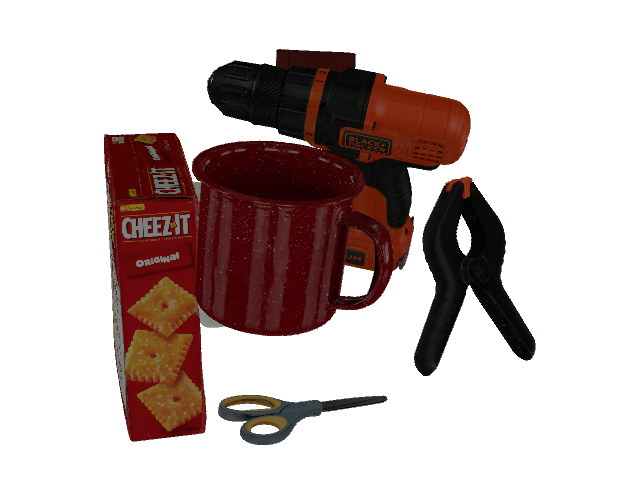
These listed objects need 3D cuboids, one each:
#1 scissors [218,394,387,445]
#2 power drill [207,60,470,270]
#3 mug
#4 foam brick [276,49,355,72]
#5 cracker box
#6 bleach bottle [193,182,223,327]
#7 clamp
[{"bbox_3d":[-0.012,0.197,1.189,0.201,0.016,0.096,3,23,-12],"label":"scissors"},{"bbox_3d":[0.009,-0.054,0.795,0.184,0.057,0.188,13,-30,6],"label":"power drill"},{"bbox_3d":[-0.015,0.002,0.579,0.117,0.081,0.093,16,25,20],"label":"mug"},{"bbox_3d":[-0.006,-0.181,1.164,0.078,0.051,0.053,0,11,-15],"label":"foam brick"},{"bbox_3d":[-0.140,0.034,0.902,0.072,0.214,0.164,-4,24,-13],"label":"cracker box"},{"bbox_3d":[-0.121,-0.001,1.157,0.102,0.068,0.251,-8,30,-21],"label":"bleach bottle"},{"bbox_3d":[0.119,0.034,0.918,0.120,0.171,0.039,-15,0,-33],"label":"clamp"}]
